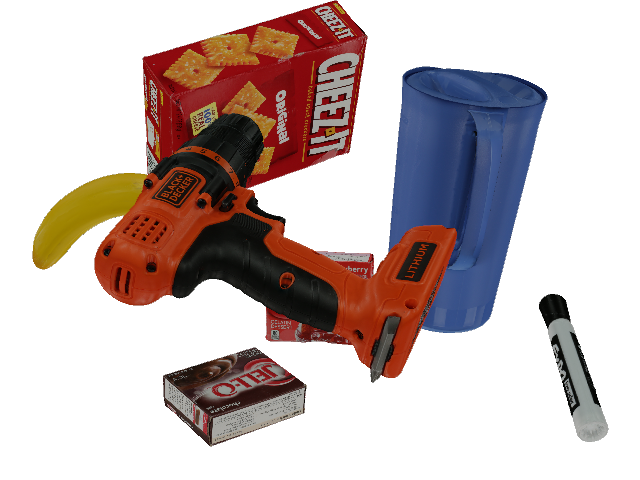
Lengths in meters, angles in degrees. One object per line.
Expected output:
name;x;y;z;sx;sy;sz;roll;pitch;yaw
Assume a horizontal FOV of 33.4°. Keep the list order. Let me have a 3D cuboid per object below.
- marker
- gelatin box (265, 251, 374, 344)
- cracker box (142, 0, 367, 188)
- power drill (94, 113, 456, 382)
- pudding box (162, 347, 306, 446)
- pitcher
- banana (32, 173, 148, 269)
marker;0.161;0.077;0.687;0.020;0.020;0.121;0;39;-3
gelatin box;-0.001;0.047;0.884;0.089;0.073;0.030;2;16;7
cracker box;-0.066;-0.130;1.064;0.213;0.072;0.164;-21;-35;-22
power drill;-0.018;-0.003;0.644;0.188;0.057;0.184;19;39;9
pudding box;-0.084;0.150;1.043;0.113;0.039;0.090;-16;29;-34
pitcher;0.129;-0.034;1.012;0.145;0.243;0.148;24;29;35
banana;-0.198;-0.021;0.967;0.198;0.069;0.037;-14;17;27
